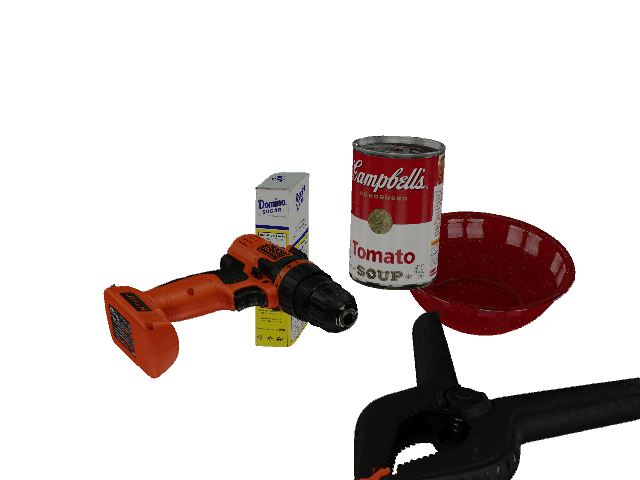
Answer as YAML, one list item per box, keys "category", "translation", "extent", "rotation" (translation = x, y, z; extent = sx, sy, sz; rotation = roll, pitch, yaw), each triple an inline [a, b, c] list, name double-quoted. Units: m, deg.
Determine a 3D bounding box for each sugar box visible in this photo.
- category: "sugar box"
  translation: [-0.042, 0.019, 1.162]
  extent: [0.048, 0.176, 0.093]
  rotation: [1, 14, 12]

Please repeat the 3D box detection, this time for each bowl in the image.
- category: "bowl"
  translation: [0.142, 0.037, 0.957]
  extent: [0.162, 0.055, 0.162]
  rotation: [2, 32, -2]

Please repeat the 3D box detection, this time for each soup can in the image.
- category: "soup can"
  translation: [0.055, -0.022, 0.789]
  extent: [0.068, 0.102, 0.068]
  rotation: [2, 16, -1]

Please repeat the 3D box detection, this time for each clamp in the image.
- category: "clamp"
  translation: [0.077, 0.102, 0.633]
  extent: [0.165, 0.036, 0.209]
  rotation: [20, 29, 38]

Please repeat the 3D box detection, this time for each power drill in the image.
- category: "power drill"
  translation: [-0.082, 0.059, 0.947]
  extent: [0.187, 0.057, 0.185]
  rotation: [-18, 25, -29]
